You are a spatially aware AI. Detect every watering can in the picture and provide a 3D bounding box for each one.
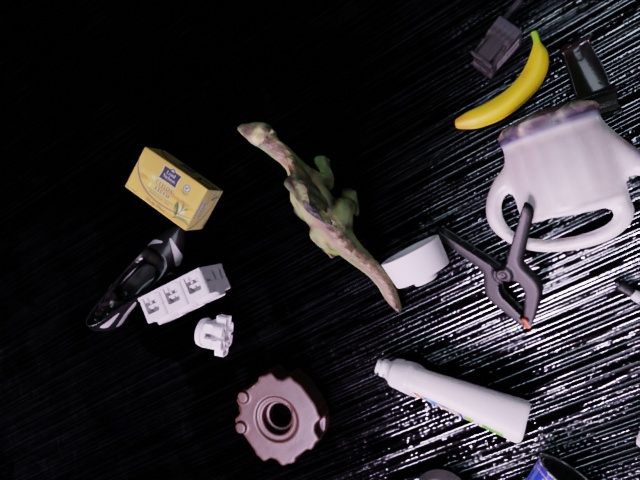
[{"bbox_3d":[0.412,-0.107,0.776,0.345,0.104,0.225,-17,86,34],"label":"watering can"}]

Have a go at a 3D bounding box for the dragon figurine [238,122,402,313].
[{"bbox_3d":[0.003,-0.043,0.856,0.121,0.242,0.414,-41,77,10],"label":"dragon figurine"}]
